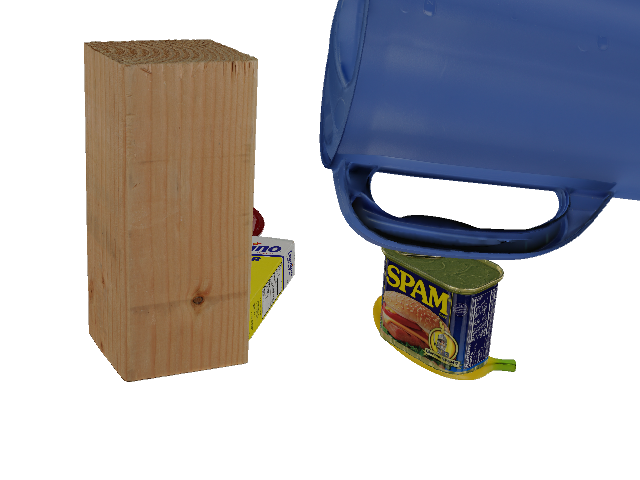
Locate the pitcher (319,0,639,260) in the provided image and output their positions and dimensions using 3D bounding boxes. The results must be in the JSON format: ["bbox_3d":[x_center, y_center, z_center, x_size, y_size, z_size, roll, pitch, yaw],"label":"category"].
[{"bbox_3d":[0.123,-0.077,0.599,0.242,0.149,0.145,9,35,-8],"label":"pitcher"}]

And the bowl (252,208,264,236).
[{"bbox_3d":[-0.151,0.002,1.332,0.162,0.055,0.162,1,28,-1],"label":"bowl"}]

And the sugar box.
[{"bbox_3d":[-0.091,0.045,1.013,0.093,0.048,0.176,6,26,13],"label":"sugar box"}]

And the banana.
[{"bbox_3d":[0.105,0.100,1.087,0.069,0.037,0.198,4,17,-40],"label":"banana"}]

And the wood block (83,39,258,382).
[{"bbox_3d":[-0.101,-0.023,0.706,0.090,0.206,0.090,-6,21,-26],"label":"wood block"}]

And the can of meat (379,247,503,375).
[{"bbox_3d":[0.095,0.051,0.871,0.057,0.084,0.102,-20,34,-37],"label":"can of meat"}]
